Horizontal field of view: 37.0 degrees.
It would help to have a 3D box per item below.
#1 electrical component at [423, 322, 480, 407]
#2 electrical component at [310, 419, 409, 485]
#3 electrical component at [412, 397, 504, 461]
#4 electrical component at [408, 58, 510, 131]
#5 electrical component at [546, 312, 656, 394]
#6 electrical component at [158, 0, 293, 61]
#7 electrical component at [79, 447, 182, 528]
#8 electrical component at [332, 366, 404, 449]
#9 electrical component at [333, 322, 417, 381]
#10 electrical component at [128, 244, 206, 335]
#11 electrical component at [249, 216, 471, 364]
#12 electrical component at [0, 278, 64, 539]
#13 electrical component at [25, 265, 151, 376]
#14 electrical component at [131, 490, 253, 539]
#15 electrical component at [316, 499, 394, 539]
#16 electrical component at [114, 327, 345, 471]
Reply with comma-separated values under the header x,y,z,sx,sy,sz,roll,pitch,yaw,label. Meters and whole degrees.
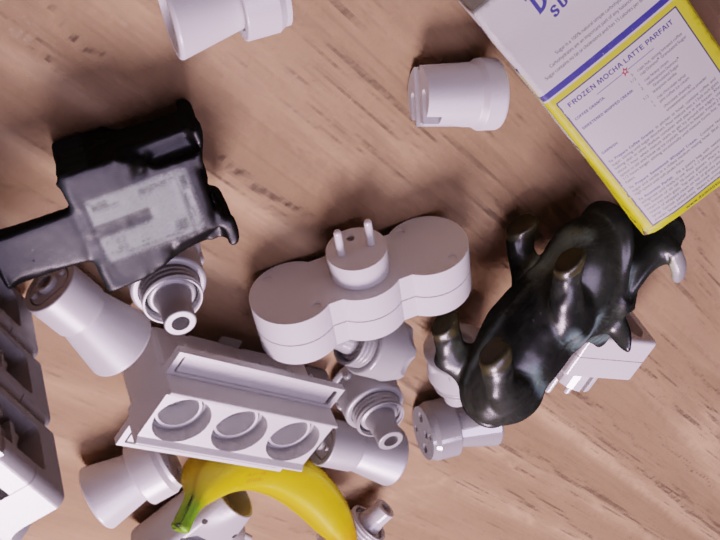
x,y,z,sx,sy,sz,roll,pitch,yaw,label
0.068,0.071,0.750,0.048,0.048,0.062,-16,138,-12,electrical component
-0.003,0.128,0.772,0.065,0.044,0.044,17,120,-32,electrical component
0.072,0.114,0.792,0.055,0.045,0.045,-11,134,-17,electrical component
0.054,-0.096,0.593,0.046,0.040,0.040,-4,132,-17,electrical component
0.163,0.063,0.789,0.066,0.047,0.076,7,127,-32,electrical component
-0.064,-0.127,0.502,0.055,0.045,0.045,-18,135,-11,electrical component
-0.149,0.136,0.703,0.055,0.045,0.045,-29,136,0,electrical component
0.010,0.093,0.729,0.048,0.062,0.048,-14,135,-15,electrical component
0.002,0.047,0.697,0.062,0.043,0.043,17,120,-36,electrical component
-0.106,0.009,0.594,0.048,0.062,0.048,-13,134,-14,electrical component
0.000,0.000,0.646,0.138,0.052,0.073,-19,136,-9,electrical component
-0.208,0.070,0.536,0.089,0.150,0.061,-29,135,1,electrical component
-0.154,0.025,0.601,0.044,0.044,0.065,-35,131,7,electrical component
-0.109,0.186,0.770,0.077,0.043,0.079,-38,136,11,electrical component
-0.001,0.205,0.842,0.062,0.043,0.043,-45,134,15,electrical component
-0.083,0.080,0.670,0.121,0.063,0.078,18,120,-37,electrical component
